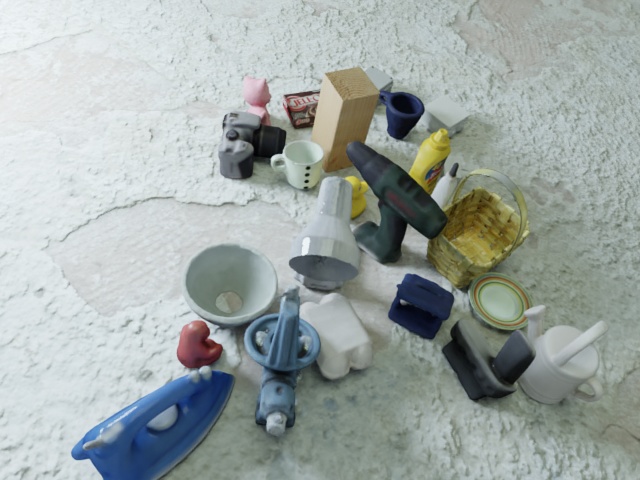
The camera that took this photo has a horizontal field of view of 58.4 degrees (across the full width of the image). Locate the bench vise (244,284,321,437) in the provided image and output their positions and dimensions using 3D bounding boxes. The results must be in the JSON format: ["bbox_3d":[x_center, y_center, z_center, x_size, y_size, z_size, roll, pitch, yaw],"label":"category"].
[{"bbox_3d":[-0.046,0.179,0.873,0.122,0.220,0.207,-8,55,-17],"label":"bench vise"}]

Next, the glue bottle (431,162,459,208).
[{"bbox_3d":[0.252,-0.096,1.174,0.037,0.173,0.078,30,53,12],"label":"glue bottle"}]

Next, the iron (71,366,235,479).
[{"bbox_3d":[-0.226,0.249,0.833,0.259,0.141,0.118,-34,66,-31],"label":"iron"}]

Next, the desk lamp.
[{"bbox_3d":[0.009,0.004,1.022,0.118,0.213,0.203,11,52,-3],"label":"desk lamp"}]

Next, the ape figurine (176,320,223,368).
[{"bbox_3d":[-0.199,0.163,0.935,0.076,0.092,0.077,-27,63,-28],"label":"ape figurine"}]

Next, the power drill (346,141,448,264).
[{"bbox_3d":[0.125,-0.058,1.097,0.229,0.208,0.076,35,55,16],"label":"power drill"}]

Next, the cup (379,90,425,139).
[{"bbox_3d":[0.182,-0.295,1.361,0.117,0.095,0.092,35,55,15],"label":"cup"}]

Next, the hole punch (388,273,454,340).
[{"bbox_3d":[0.189,0.109,1.057,0.108,0.091,0.101,26,53,8],"label":"hole punch"}]

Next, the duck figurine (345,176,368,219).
[{"bbox_3d":[0.053,-0.094,1.187,0.105,0.086,0.077,-11,56,-19],"label":"duck figurine"}]

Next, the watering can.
[{"bbox_3d":[0.413,0.192,0.976,0.172,0.194,0.101,34,54,15],"label":"watering can"}]

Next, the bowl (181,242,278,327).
[{"bbox_3d":[-0.159,0.090,1.010,0.167,0.075,0.167,6,52,-7],"label":"bowl"}]

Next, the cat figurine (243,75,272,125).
[{"bbox_3d":[-0.138,-0.307,1.289,0.067,0.118,0.127,-6,55,-15],"label":"cat figurine"}]

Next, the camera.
[{"bbox_3d":[-0.142,-0.211,1.226,0.137,0.101,0.143,7,52,-6],"label":"camera"}]

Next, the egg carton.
[{"bbox_3d":[0.025,0.166,0.994,0.107,0.069,0.150,-18,59,-23],"label":"egg carton"}]

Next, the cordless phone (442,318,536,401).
[{"bbox_3d":[0.294,0.178,0.967,0.094,0.185,0.147,-19,59,-23],"label":"cordless phone"}]
